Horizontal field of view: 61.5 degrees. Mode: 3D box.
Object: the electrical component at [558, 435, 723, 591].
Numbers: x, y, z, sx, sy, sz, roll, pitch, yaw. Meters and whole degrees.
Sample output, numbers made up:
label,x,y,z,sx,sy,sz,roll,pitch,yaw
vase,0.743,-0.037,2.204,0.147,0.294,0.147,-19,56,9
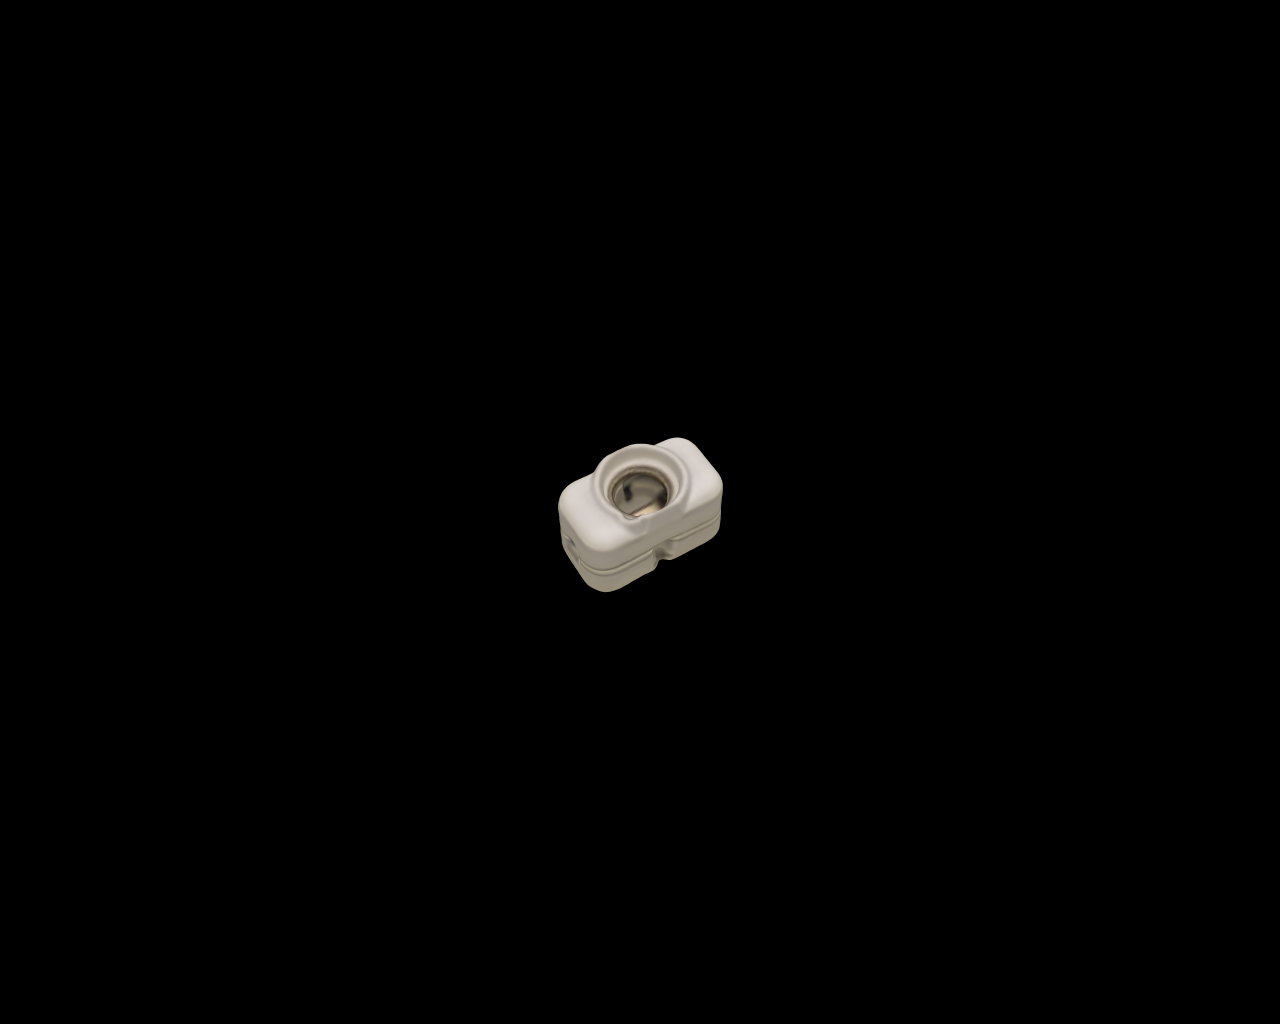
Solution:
label,x,y,z,sx,sy,sz,roll,pitch,yaw
electrical component,0.001,-0.003,0.650,0.095,0.054,0.059,-26,-30,-16
